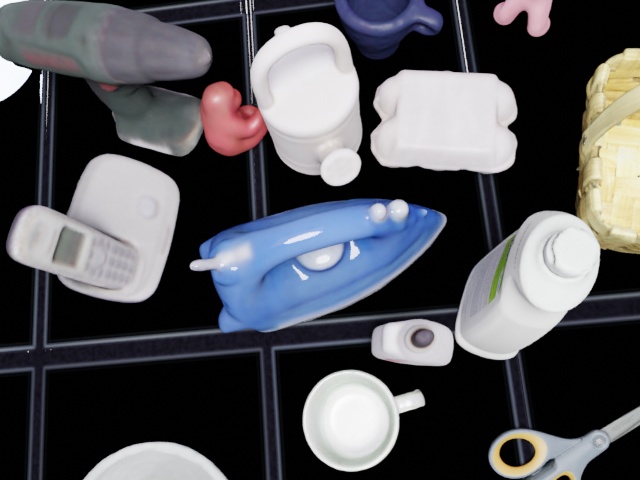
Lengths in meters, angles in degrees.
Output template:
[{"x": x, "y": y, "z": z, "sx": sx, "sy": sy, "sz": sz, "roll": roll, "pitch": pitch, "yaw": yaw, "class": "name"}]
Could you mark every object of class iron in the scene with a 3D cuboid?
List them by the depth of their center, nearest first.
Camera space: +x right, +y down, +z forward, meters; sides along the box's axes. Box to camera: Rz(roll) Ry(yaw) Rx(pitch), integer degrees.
[{"x": 0.005, "y": 0.002, "z": 0.549, "sx": 0.258, "sy": 0.141, "sz": 0.118, "roll": -19, "pitch": 76, "yaw": 1, "class": "iron"}]

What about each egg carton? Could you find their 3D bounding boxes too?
[{"x": 0.130, "y": -0.122, "z": 0.603, "sx": 0.150, "sy": 0.069, "sz": 0.107, "roll": 4, "pitch": 77, "yaw": 6, "class": "egg carton"}]

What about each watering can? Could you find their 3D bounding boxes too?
[{"x": -0.006, "y": -0.136, "z": 0.554, "sx": 0.101, "sy": 0.194, "sz": 0.172, "roll": -43, "pitch": 77, "yaw": -5, "class": "watering can"}]

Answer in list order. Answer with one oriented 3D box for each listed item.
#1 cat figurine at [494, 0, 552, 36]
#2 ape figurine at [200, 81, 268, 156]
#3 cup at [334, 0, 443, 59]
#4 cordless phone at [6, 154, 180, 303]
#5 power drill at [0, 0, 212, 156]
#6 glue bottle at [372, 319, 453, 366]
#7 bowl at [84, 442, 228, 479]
[{"x": 0.241, "y": -0.306, "z": 0.610, "sx": 0.067, "sy": 0.118, "sz": 0.128, "roll": 19, "pitch": 80, "yaw": 9, "class": "cat figurine"}, {"x": -0.099, "y": -0.137, "z": 0.615, "sx": 0.077, "sy": 0.092, "sz": 0.076, "roll": 39, "pitch": 83, "yaw": 12, "class": "ape figurine"}, {"x": 0.076, "y": -0.236, "z": 0.621, "sx": 0.117, "sy": 0.095, "sz": 0.092, "roll": 26, "pitch": 81, "yaw": 10, "class": "cup"}, {"x": -0.215, "y": -0.021, "z": 0.551, "sx": 0.094, "sy": 0.185, "sz": 0.148, "roll": 8, "pitch": 78, "yaw": 7, "class": "cordless phone"}, {"x": -0.188, "y": -0.161, "z": 0.569, "sx": 0.229, "sy": 0.208, "sz": 0.076, "roll": 15, "pitch": 79, "yaw": 9, "class": "power drill"}, {"x": 0.084, "y": 0.090, "z": 0.505, "sx": 0.078, "sy": 0.173, "sz": 0.037, "roll": 2, "pitch": 77, "yaw": 6, "class": "glue bottle"}, {"x": -0.145, "y": 0.272, "z": 0.535, "sx": 0.167, "sy": 0.075, "sz": 0.167, "roll": -1, "pitch": 77, "yaw": 5, "class": "bowl"}]
